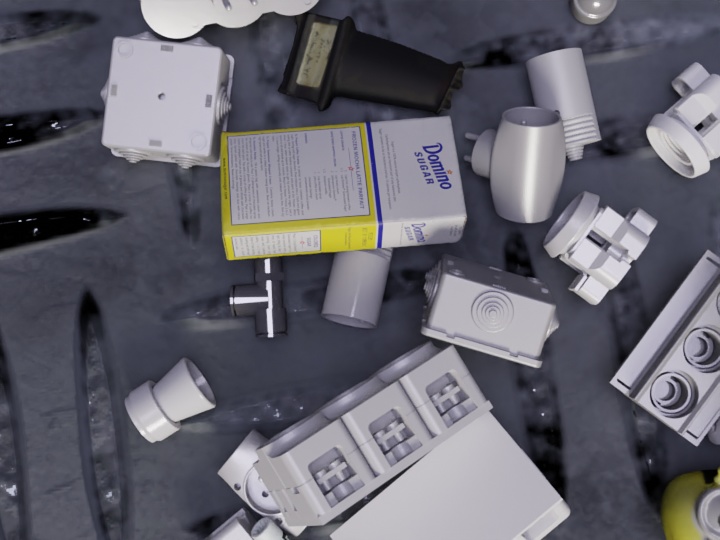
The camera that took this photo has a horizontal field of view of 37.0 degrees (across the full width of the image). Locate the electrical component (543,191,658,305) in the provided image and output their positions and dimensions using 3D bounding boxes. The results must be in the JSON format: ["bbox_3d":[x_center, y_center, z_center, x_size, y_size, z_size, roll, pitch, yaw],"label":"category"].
[{"bbox_3d":[0.176,-0.022,0.810,0.057,0.058,0.078,36,90,-1],"label":"electrical component"}]

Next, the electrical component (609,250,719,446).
[{"bbox_3d":[0.251,0.057,0.804,0.079,0.063,0.121,36,90,1],"label":"electrical component"}]

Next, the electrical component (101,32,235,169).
[{"bbox_3d":[-0.147,-0.129,0.822,0.100,0.048,0.099,6,89,2],"label":"electrical component"}]

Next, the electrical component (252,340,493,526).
[{"bbox_3d":[0.005,0.115,0.770,0.150,0.089,0.061,-30,88,-23],"label":"electrical component"}]

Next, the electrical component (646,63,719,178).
[{"bbox_3d":[0.255,-0.107,0.810,0.057,0.058,0.078,-41,89,-2],"label":"electrical component"}]

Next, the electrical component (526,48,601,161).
[{"bbox_3d":[0.156,-0.123,0.818,0.043,0.043,0.081,-12,89,1],"label":"electrical component"}]

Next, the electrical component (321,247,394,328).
[{"bbox_3d":[0.000,0.000,0.818,0.043,0.043,0.081,12,78,1],"label":"electrical component"}]

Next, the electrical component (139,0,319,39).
[{"bbox_3d":[-0.093,-0.205,0.795,0.138,0.073,0.052,-14,122,-9],"label":"electrical component"}]

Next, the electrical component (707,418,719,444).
[{"bbox_3d":[0.297,0.114,0.813,0.062,0.048,0.048,16,89,-6],"label":"electrical component"}]

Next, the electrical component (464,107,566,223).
[{"bbox_3d":[0.111,-0.084,0.813,0.079,0.043,0.077,22,125,35],"label":"electrical component"}]

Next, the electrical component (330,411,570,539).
[{"bbox_3d":[0.069,0.188,0.797,0.150,0.061,0.089,-40,61,0],"label":"electrical component"}]

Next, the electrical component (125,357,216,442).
[{"bbox_3d":[-0.145,0.100,0.820,0.055,0.045,0.045,-33,89,1],"label":"electrical component"}]

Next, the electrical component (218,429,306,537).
[{"bbox_3d":[-0.054,0.148,0.818,0.077,0.044,0.079,39,90,1],"label":"electrical component"}]

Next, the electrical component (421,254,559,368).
[{"bbox_3d":[0.094,0.027,0.791,0.100,0.099,0.048,16,101,2],"label":"electrical component"}]

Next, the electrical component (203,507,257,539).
[{"bbox_3d":[-0.084,0.236,0.814,0.056,0.050,0.089,-40,89,0],"label":"electrical component"}]
